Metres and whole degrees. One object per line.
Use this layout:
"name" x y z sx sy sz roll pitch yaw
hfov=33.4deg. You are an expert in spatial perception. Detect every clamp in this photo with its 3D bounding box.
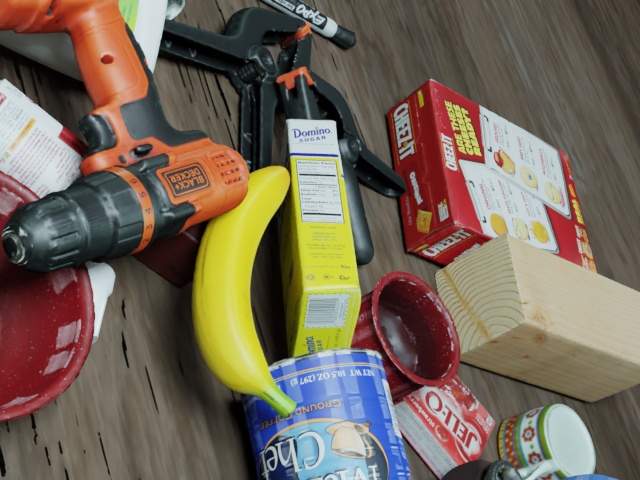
"clamp" 0.021 -0.076 0.918 0.171 0.039 0.120 65 28 -17
"clamp" -0.064 -0.147 0.889 0.164 0.036 0.209 53 37 -19

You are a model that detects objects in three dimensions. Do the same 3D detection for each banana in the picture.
"banana" -0.052 0.023 0.706 0.069 0.037 0.198 25 48 -33

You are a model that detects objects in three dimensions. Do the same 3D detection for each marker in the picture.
"marker" -0.012 -0.212 1.008 0.121 0.020 0.020 24 49 -35

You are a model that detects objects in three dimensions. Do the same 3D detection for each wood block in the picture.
"wood block" 0.214 0.078 0.993 0.205 0.090 0.091 20 51 -37

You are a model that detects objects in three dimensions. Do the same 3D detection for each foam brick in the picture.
"foam brick" -0.105 -0.014 0.747 0.078 0.053 0.051 39 42 -23

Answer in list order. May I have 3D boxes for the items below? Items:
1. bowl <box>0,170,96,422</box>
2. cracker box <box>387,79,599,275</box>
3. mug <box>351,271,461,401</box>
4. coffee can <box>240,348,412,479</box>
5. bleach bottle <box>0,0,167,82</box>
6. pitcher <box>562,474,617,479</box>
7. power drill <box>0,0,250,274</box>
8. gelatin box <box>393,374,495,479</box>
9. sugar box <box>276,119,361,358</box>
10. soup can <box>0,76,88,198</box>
"bowl" -0.209 0.034 0.600 0.161 0.055 0.162 26 48 -33
"cracker box" 0.168 -0.040 1.041 0.213 0.072 0.164 20 50 -36
"mug" 0.055 0.081 0.827 0.117 0.082 0.093 -10 73 -49
"coffee can" 0.009 0.155 0.711 0.102 0.103 0.140 9 58 -43
"bleach bottle" -0.221 -0.178 0.699 0.250 0.068 0.102 18 78 -42
"pitcher" 0.180 0.286 0.771 0.145 0.149 0.242 55 32 -5
"power drill" -0.142 -0.079 0.638 0.184 0.057 0.187 -23 86 -53
"gelatin box" 0.099 0.144 0.872 0.089 0.030 0.073 51 39 -8
"sugar box" -0.005 0.001 0.787 0.048 0.093 0.176 0 45 -11
"soup can" -0.183 -0.046 0.674 0.102 0.069 0.068 40 41 -20
